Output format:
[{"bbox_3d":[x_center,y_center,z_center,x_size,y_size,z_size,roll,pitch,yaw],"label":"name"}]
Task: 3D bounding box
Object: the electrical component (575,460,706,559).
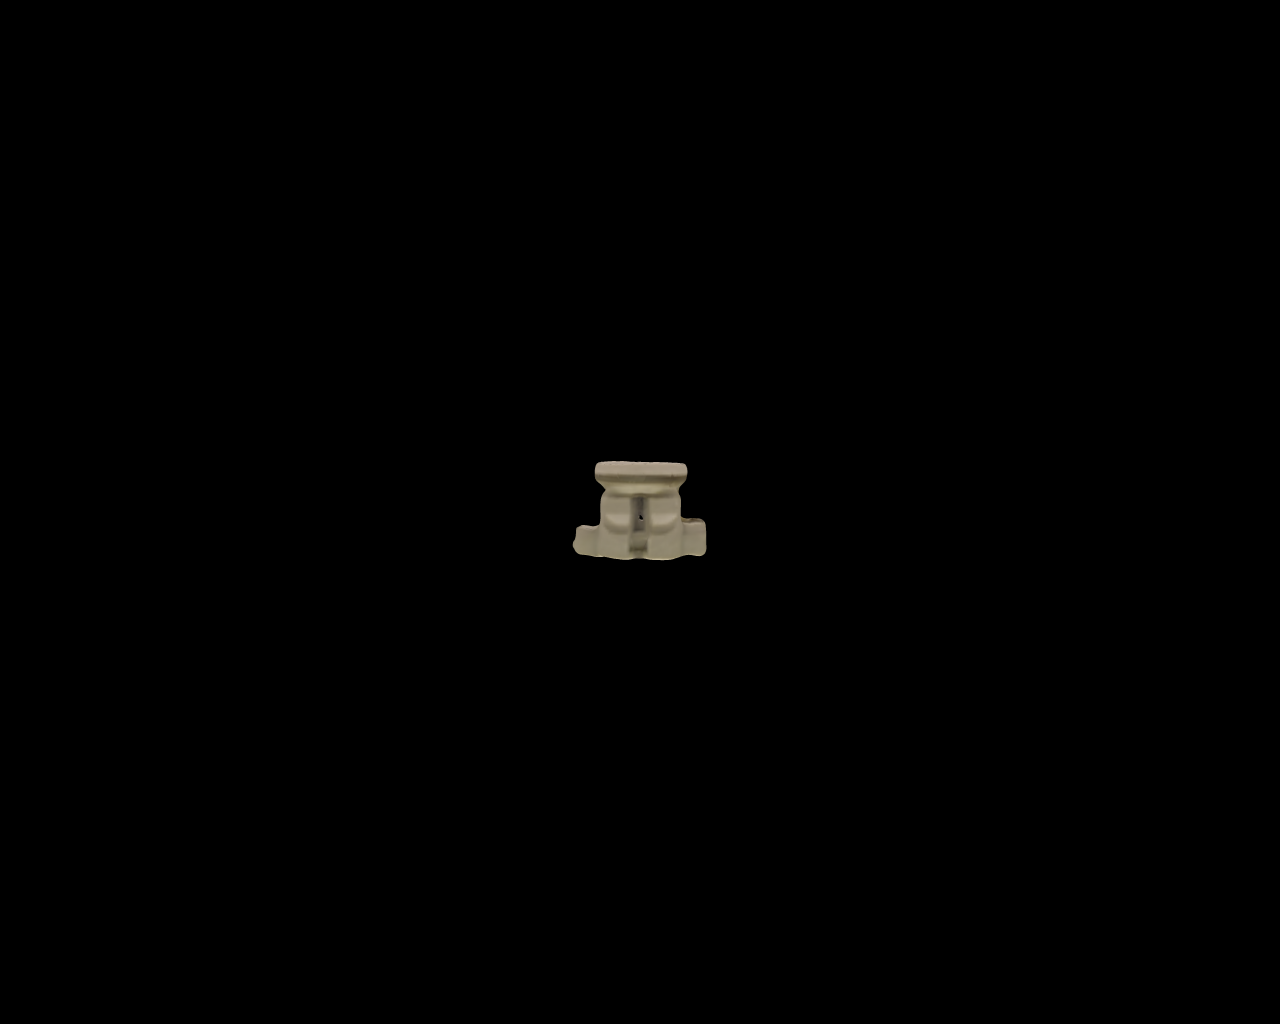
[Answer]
[{"bbox_3d":[0.001,-0.003,0.650,0.078,0.057,0.058,0,4,2],"label":"electrical component"}]
